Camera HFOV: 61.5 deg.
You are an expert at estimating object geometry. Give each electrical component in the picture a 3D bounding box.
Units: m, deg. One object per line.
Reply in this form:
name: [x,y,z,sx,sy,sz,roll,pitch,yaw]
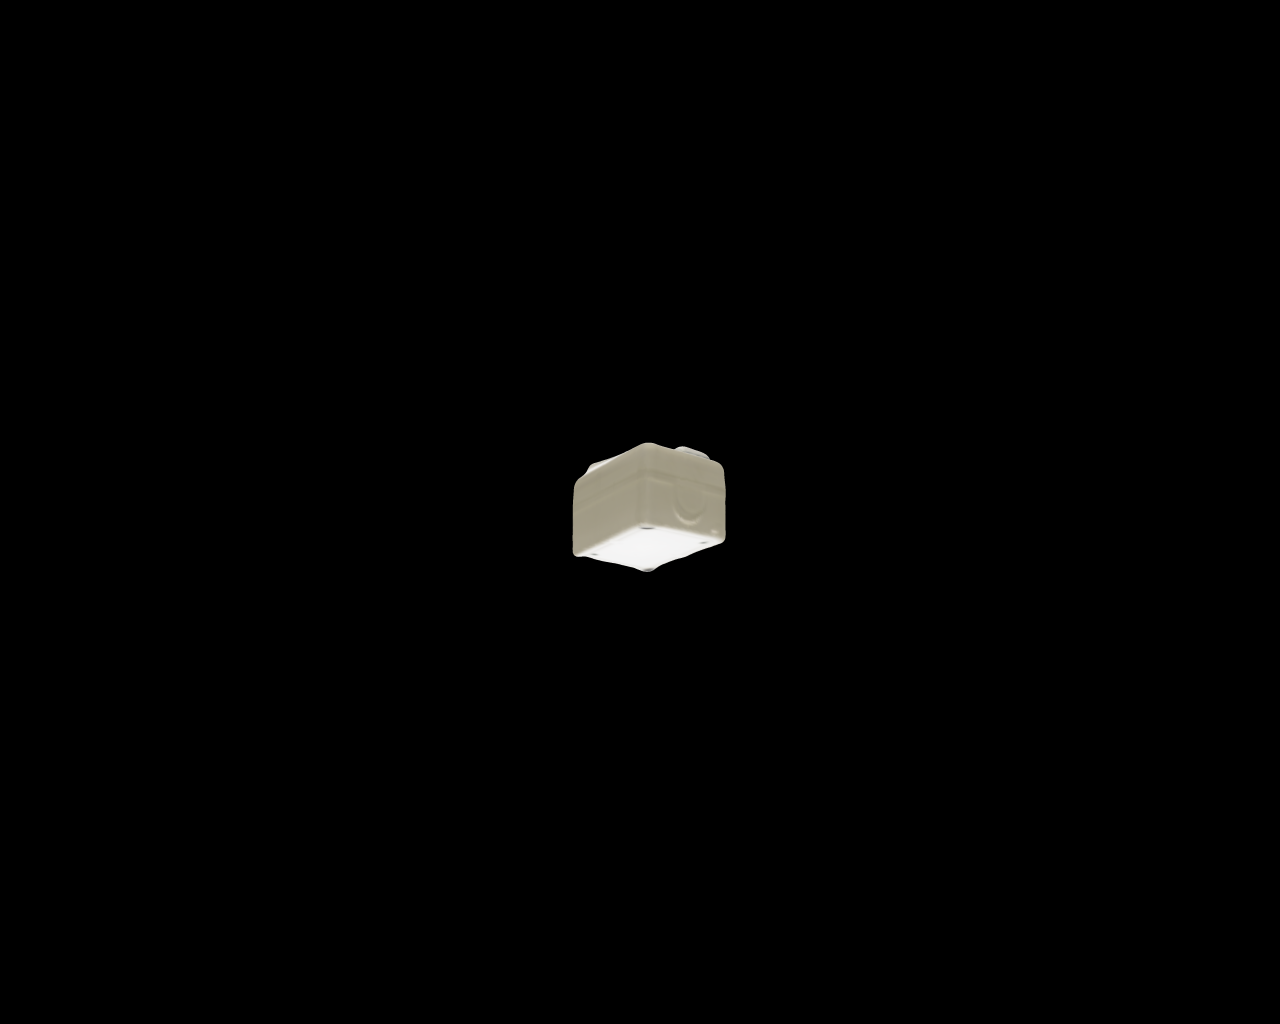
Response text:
electrical component: [0.001,-0.003,0.650,0.062,0.061,0.096,14,-24,-33]
